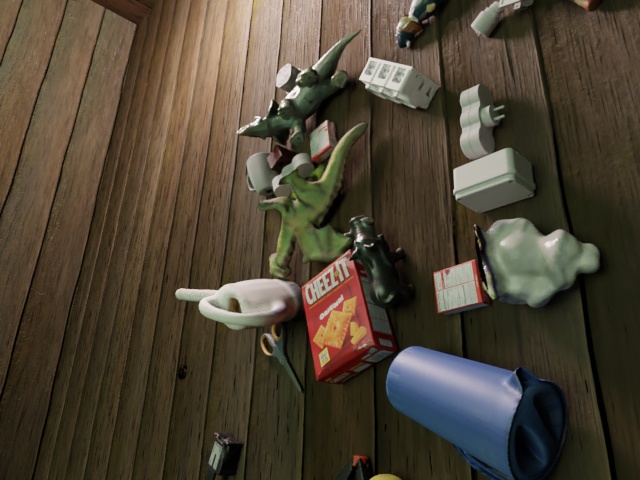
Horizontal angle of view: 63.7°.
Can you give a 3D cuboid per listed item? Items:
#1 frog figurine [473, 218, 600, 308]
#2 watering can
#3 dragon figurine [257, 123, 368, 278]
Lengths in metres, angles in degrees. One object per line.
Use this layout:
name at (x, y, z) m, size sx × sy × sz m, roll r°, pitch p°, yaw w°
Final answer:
frog figurine at (0.316, 0.028, 0.758) m, size 0.159 × 0.120 × 0.141 m, roll -9°, pitch 51°, yaw 9°
watering can at (-0.180, 0.139, 1.189) m, size 0.348 × 0.225 × 0.103 m, roll 10°, pitch 100°, yaw 52°
dragon figurine at (0.004, -0.060, 1.183) m, size 0.405 × 0.122 × 0.247 m, roll -41°, pitch 63°, yaw 23°
